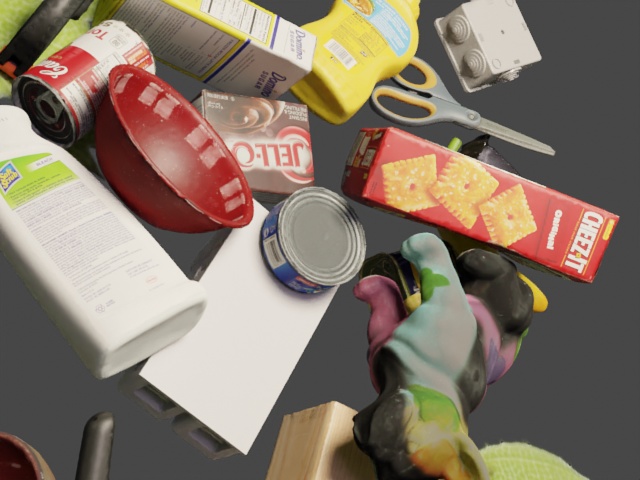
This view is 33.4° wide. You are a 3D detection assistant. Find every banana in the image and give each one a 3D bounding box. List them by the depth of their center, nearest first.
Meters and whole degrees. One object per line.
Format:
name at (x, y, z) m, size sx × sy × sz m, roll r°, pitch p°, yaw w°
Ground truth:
banana at (0.158, -0.004, 1.068) m, size 0.069 × 0.037 × 0.198 m, roll -28°, pitch 92°, yaw -11°

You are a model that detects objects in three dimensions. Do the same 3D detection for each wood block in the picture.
wood block at (0.000, 0.246, 0.849) m, size 0.090 × 0.090 × 0.206 m, roll 28°, pitch 60°, yaw -22°

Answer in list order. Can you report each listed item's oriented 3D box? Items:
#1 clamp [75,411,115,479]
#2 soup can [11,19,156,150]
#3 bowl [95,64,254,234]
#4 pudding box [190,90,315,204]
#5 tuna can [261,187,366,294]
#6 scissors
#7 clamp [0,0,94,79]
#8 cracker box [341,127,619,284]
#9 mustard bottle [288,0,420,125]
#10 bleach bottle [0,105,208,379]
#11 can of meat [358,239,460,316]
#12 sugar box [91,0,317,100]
clamp at (-0.170, 0.240, 0.769) m, size 0.209 × 0.036 × 0.164 m, roll -43°, pitch 107°, yaw -34°
soup can at (-0.191, -0.129, 0.874) m, size 0.068 × 0.069 × 0.102 m, roll 50°, pitch 54°, yaw -8°
bowl at (-0.125, -0.060, 0.845) m, size 0.162 × 0.055 × 0.162 m, roll 46°, pitch 19°, yaw -21°
pudding box at (-0.061, -0.081, 0.959) m, size 0.113 × 0.039 × 0.090 m, roll 3°, pitch 72°, yaw -31°
tuna can at (-0.006, 0.001, 0.892) m, size 0.086 × 0.034 × 0.086 m, roll 12°, pitch 67°, yaw -30°
scissors at (0.146, -0.141, 1.102) m, size 0.201 × 0.016 × 0.096 m, roll 8°, pitch 59°, yaw -15°
clamp at (-0.200, -0.205, 0.871) m, size 0.039 × 0.172 × 0.120 m, roll 44°, pitch 14°, yaw -13°
cracker box at (0.133, -0.033, 0.960) m, size 0.213 × 0.164 × 0.072 m, roll 21°, pitch 93°, yaw -8°
mustard bottle at (0.043, -0.199, 1.058) m, size 0.096 × 0.058 × 0.191 m, roll 44°, pitch 54°, yaw 1°
bleach bottle at (-0.197, -0.020, 0.805) m, size 0.102 × 0.068 × 0.251 m, roll -29°, pitch 71°, yaw -33°
can of meat at (0.095, 0.055, 1.002) m, size 0.083 × 0.058 × 0.102 m, roll -14°, pitch 81°, yaw -38°
sugar box at (-0.100, -0.182, 0.938) m, size 0.176 × 0.094 × 0.048 m, roll 21°, pitch 63°, yaw -26°
